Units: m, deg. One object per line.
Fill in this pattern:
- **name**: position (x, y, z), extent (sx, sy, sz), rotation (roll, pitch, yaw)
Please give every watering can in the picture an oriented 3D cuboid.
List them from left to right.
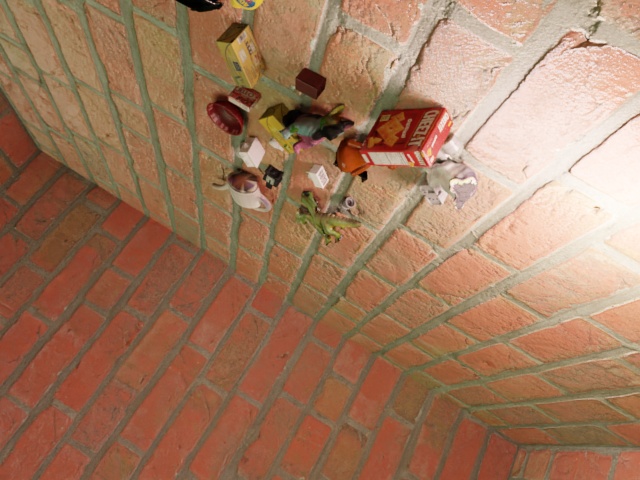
- **watering can**: position (-0.379, -0.233, 2.372), extent (0.349, 0.106, 0.219), rotation (24, 154, 16)

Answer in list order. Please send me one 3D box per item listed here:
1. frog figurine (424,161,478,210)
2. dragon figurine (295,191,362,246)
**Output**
- **frog figurine**: position (0.393, -0.186, 1.546), extent (0.135, 0.122, 0.163), rotation (41, -168, -38)
- **dragon figurine**: position (0.007, -0.108, 2.154), extent (0.241, 0.124, 0.406), rotation (46, 153, -10)
